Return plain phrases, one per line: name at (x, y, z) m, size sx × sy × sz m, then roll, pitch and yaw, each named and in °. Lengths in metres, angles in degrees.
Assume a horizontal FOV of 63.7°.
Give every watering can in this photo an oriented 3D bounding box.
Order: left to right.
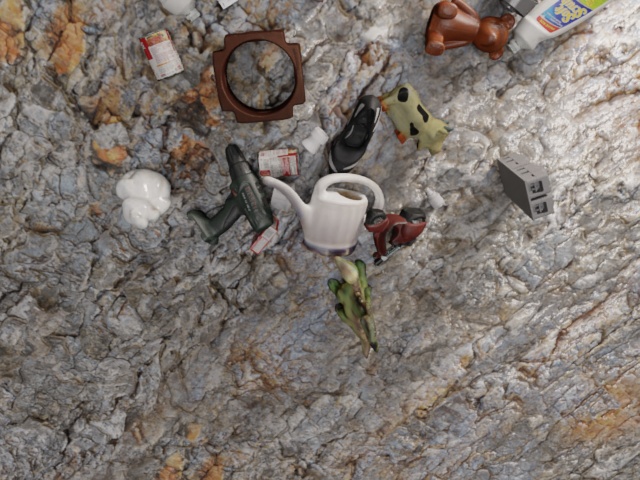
watering can at (0.004, -0.065, 1.299) m, size 0.348 × 0.106 × 0.220 m, roll 0°, pitch 115°, yaw -27°

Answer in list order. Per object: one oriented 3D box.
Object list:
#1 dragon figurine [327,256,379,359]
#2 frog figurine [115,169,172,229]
dragon figurine at (0.106, 0.208, 1.374) m, size 0.122 × 0.246 × 0.404 m, roll -18°, pitch 111°, yaw 1°
frog figurine at (-0.438, -0.104, 1.263) m, size 0.136 × 0.162 × 0.121 m, roll 34°, pitch 107°, yaw -15°
